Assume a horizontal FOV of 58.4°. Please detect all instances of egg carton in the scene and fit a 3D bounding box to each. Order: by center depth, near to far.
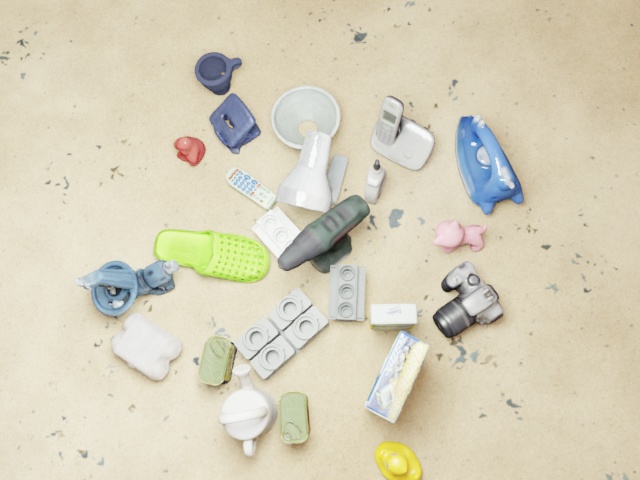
[{"bbox_3d":[-0.385,0.237,1.272,0.150,0.069,0.107,29,79,11],"label":"egg carton"}]

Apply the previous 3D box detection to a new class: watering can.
[{"bbox_3d":[-0.152,0.346,1.164,0.101,0.194,0.172,-28,75,-4],"label":"watering can"}]

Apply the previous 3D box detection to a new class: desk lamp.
[{"bbox_3d":[-0.014,-0.140,1.273,0.118,0.213,0.203,13,77,7],"label":"desk lamp"}]

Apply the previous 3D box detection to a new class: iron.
[{"bbox_3d":[0.377,-0.197,1.300,0.118,0.141,0.258,-19,75,-1],"label":"iron"}]

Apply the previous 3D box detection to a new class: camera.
[{"bbox_3d":[0.305,0.137,1.238,0.137,0.101,0.143,-33,76,-5],"label":"camera"}]

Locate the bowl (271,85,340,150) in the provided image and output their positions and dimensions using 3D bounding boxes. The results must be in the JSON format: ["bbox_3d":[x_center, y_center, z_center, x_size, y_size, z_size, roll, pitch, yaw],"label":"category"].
[{"bbox_3d":[-0.031,-0.283,1.383,0.167,0.075,0.167,-1,75,4],"label":"bowl"}]

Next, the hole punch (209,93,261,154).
[{"bbox_3d":[-0.209,-0.281,1.386,0.101,0.091,0.108,-36,76,-6],"label":"hole punch"}]

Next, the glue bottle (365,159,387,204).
[{"bbox_3d":[0.125,-0.141,1.285,0.037,0.173,0.078,17,77,8],"label":"glue bottle"}]

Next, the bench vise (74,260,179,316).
[{"bbox_3d":[-0.422,0.078,1.239,0.207,0.220,0.121,-39,76,-6],"label":"bench vise"}]

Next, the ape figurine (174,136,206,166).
[{"bbox_3d":[-0.318,-0.222,1.376,0.076,0.092,0.078,-23,75,-2],"label":"ape figurine"}]

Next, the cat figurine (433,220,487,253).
[{"bbox_3d":[0.307,-0.014,1.269,0.127,0.118,0.067,-7,75,2],"label":"cat figurine"}]

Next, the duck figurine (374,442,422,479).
[{"bbox_3d":[0.161,0.460,1.171,0.104,0.086,0.077,33,80,11],"label":"duck figurine"}]

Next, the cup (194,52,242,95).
[{"bbox_3d":[-0.243,-0.408,1.419,0.118,0.095,0.091,-22,75,-2],"label":"cup"}]

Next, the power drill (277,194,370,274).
[{"bbox_3d":[0.011,0.004,1.236,0.230,0.208,0.075,-42,76,-7],"label":"power drill"}]

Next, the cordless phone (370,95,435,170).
[{"bbox_3d":[0.191,-0.248,1.302,0.147,0.185,0.094,28,79,10],"label":"cordless phone"}]
